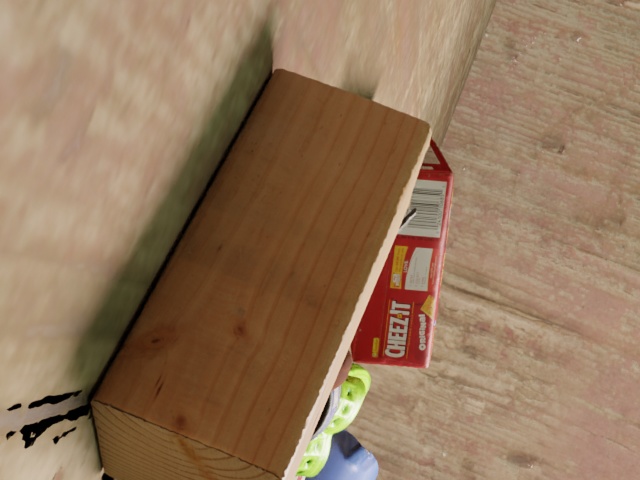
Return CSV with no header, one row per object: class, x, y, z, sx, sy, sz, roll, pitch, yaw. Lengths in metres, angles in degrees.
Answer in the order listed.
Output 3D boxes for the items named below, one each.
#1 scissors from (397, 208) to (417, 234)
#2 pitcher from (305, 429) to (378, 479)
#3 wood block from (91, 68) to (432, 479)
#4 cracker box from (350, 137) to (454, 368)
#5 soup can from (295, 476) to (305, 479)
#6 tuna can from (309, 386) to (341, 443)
scissors,-0.009,0.052,0.735,0.096,0.016,0.202,-29,163,-40
pitcher,-0.040,0.341,1.257,0.149,0.145,0.242,87,25,-43
wood block,-0.023,0.027,0.532,0.091,0.090,0.206,102,11,-57
cracker box,0.063,-0.003,0.932,0.213,0.072,0.164,-91,-174,-75
soup can,-0.055,0.243,1.018,0.068,0.068,0.102,-52,162,-68
tuna can,-0.030,0.098,0.704,0.033,0.086,0.086,8,103,-81
